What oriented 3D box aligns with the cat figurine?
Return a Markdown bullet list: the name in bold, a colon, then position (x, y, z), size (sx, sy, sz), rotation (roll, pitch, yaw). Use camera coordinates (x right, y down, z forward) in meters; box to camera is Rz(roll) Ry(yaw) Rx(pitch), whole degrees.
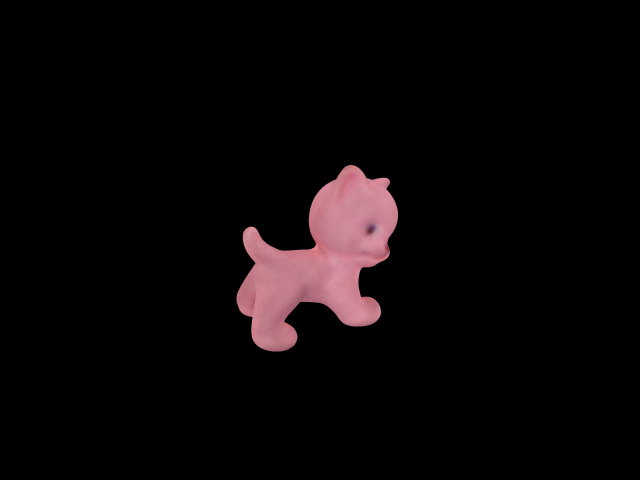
- **cat figurine**: position (0.004, 0.001, 0.400), size (0.128, 0.118, 0.067), rotation (-14, 32, -23)
